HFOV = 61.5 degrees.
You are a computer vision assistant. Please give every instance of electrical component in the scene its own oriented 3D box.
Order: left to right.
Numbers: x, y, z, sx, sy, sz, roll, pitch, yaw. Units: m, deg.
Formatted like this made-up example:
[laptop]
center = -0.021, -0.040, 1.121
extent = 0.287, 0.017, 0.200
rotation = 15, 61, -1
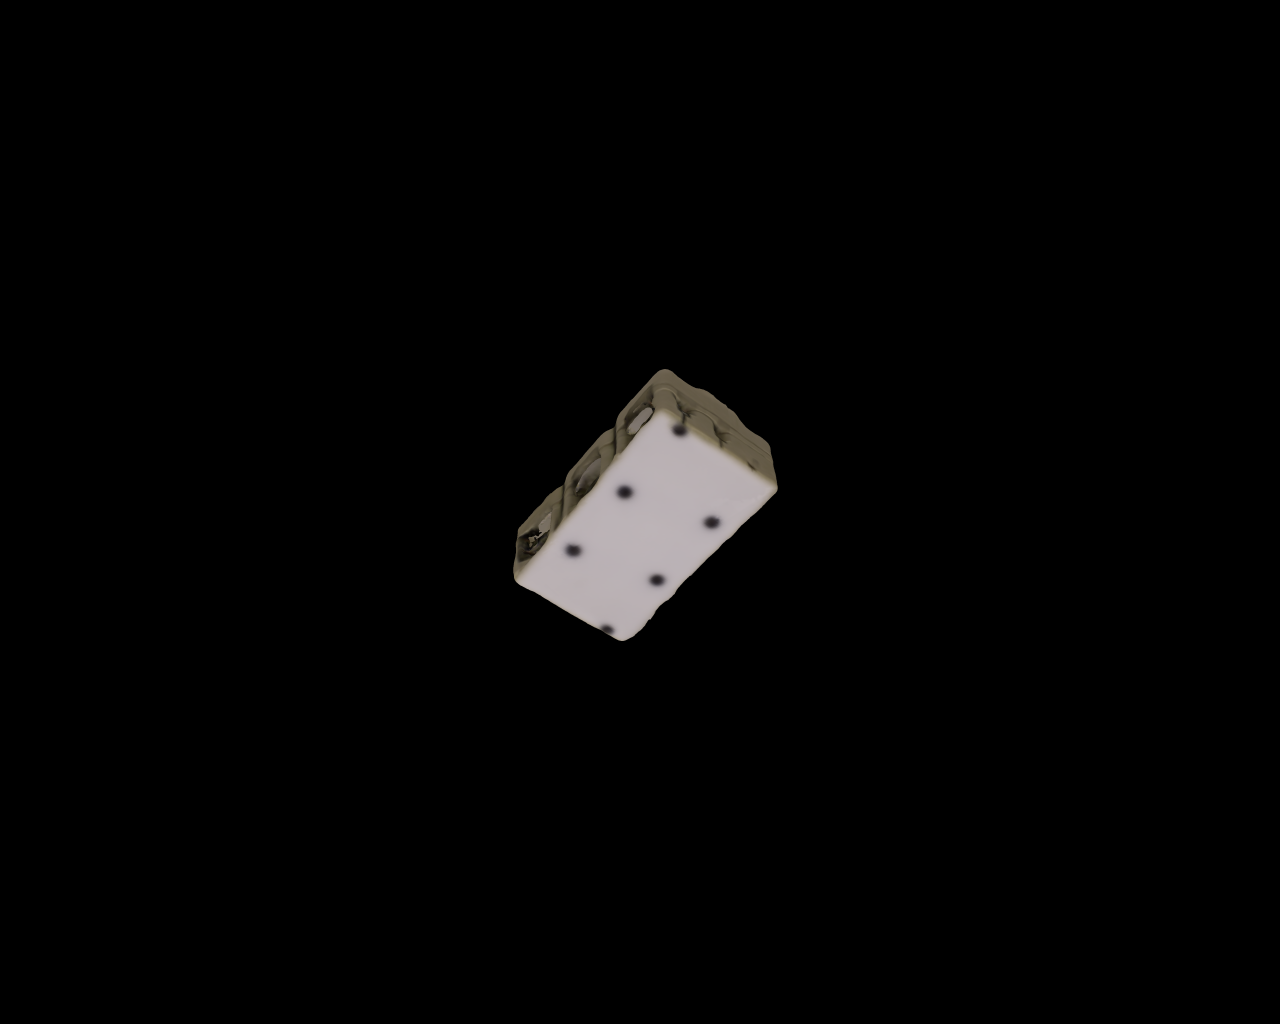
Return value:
[electrical component]
center = 0.001, -0.003, 0.650
extent = 0.089, 0.150, 0.062
rotation = 33, 28, -20
